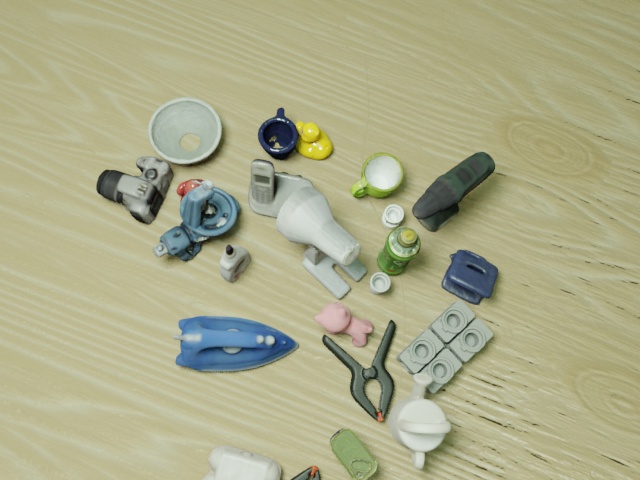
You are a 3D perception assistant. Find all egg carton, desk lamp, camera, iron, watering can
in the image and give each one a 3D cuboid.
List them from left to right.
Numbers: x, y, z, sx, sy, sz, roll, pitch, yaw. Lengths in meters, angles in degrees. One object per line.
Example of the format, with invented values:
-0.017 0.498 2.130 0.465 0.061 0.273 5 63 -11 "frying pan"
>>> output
-0.420 -0.128 1.282 0.136 0.101 0.143 19 75 3 "camera"
-0.173 0.208 1.180 0.258 0.141 0.118 0 75 -3 "iron"
-0.157 0.477 1.144 0.150 0.069 0.107 14 74 1 "egg carton"
0.011 0.004 1.208 0.203 0.213 0.118 43 77 9 "desk lamp"
0.196 0.357 1.130 0.101 0.194 0.173 -17 76 -7 "watering can"

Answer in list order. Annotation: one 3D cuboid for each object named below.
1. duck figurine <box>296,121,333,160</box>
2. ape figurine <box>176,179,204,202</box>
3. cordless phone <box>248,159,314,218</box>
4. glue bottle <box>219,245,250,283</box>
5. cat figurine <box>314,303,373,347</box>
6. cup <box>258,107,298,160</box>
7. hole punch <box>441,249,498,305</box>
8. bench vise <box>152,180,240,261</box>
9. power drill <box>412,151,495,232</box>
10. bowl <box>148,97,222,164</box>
-0.017 -0.240 1.340 0.104 0.086 0.077 34 76 7 "duck figurine"
-0.283 -0.109 1.288 0.076 0.092 0.077 -39 80 -12 "ape figurine"
-0.086 -0.116 1.251 0.147 0.185 0.094 7 74 0 "cordless phone"
-0.185 0.039 1.210 0.037 0.173 0.078 30 75 6 "glue bottle"
0.053 0.173 1.213 0.127 0.118 0.067 22 75 3 "cat figurine"
-0.095 -0.239 1.331 0.091 0.095 0.118 4 74 -1 "cup"
0.333 0.075 1.267 0.108 0.091 0.101 26 75 5 "hole punch"
-0.257 -0.037 1.203 0.121 0.220 0.207 30 75 6 "bench vise"
0.274 -0.093 1.250 0.230 0.208 0.075 -39 79 -12 "power drill"
-0.307 -0.242 1.332 0.167 0.075 0.167 1 75 -2 "bowl"
